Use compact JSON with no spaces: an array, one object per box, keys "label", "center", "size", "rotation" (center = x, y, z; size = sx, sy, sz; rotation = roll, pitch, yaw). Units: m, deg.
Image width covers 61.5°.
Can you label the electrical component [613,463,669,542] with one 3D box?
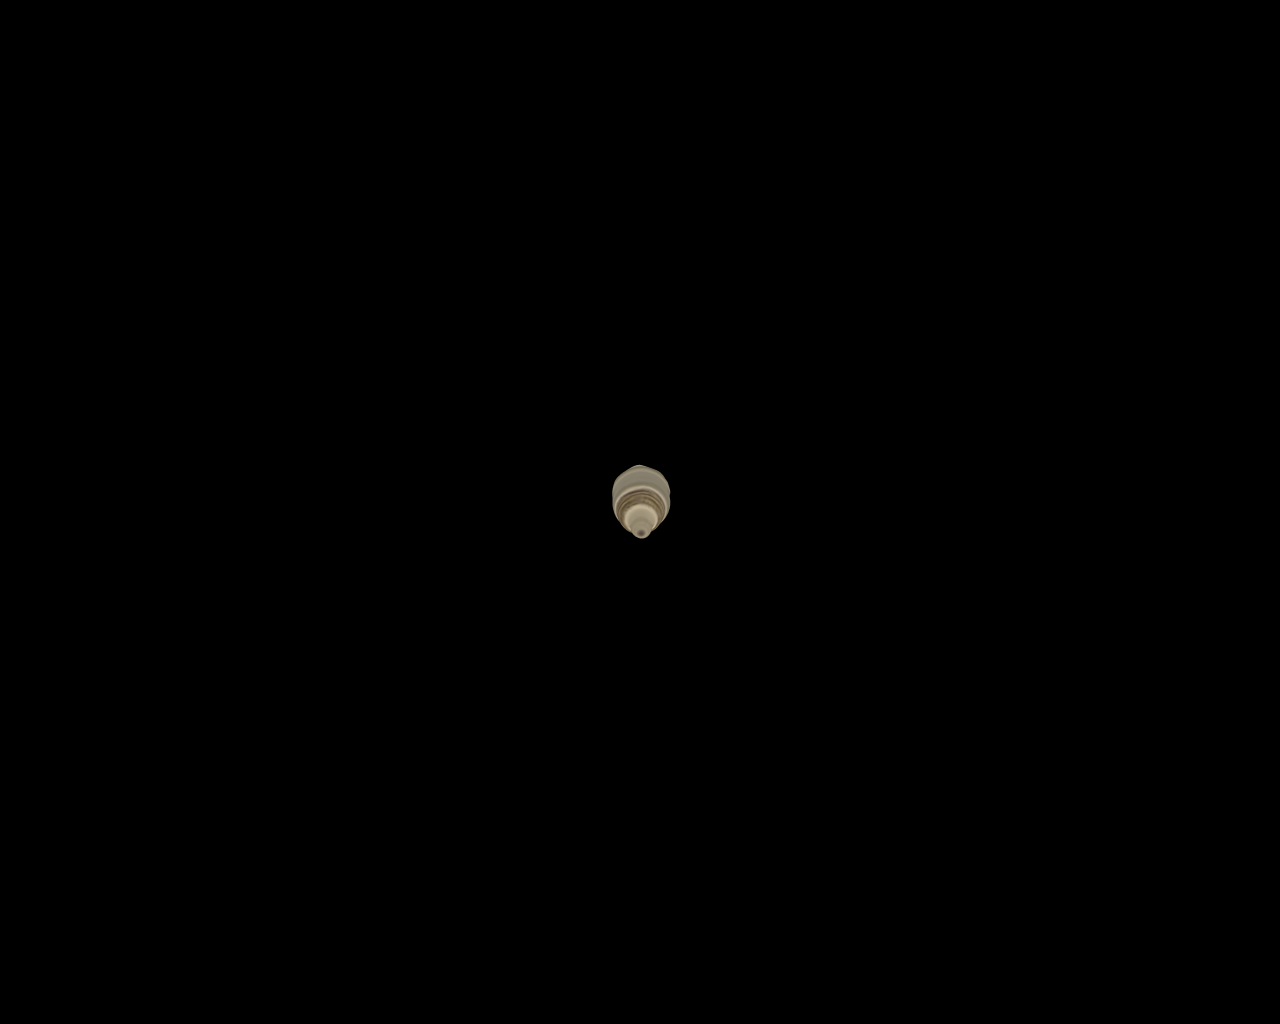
[{"label":"electrical component","center":[0.001,-0.003,0.650],"size":[0.035,0.035,0.061],"rotation":[0,30,0]}]
